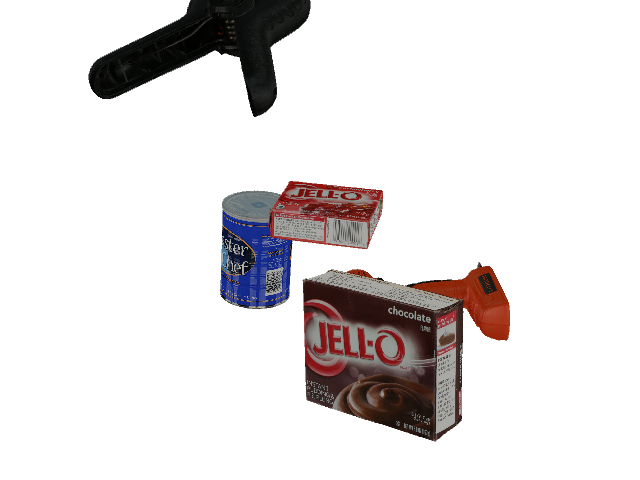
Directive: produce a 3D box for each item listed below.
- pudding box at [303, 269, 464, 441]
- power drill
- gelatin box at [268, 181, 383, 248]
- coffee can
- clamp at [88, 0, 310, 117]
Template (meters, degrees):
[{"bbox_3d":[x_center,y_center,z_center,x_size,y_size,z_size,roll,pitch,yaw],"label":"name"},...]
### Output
[{"bbox_3d":[0.041,0.074,0.716,0.114,0.090,0.039,10,20,36],"label":"pudding box"},{"bbox_3d":[0.114,0.083,1.204,0.187,0.057,0.184,-3,27,-2],"label":"power drill"},{"bbox_3d":[0.006,-0.024,0.942,0.089,0.030,0.073,7,25,11],"label":"gelatin box"},{"bbox_3d":[-0.091,0.012,1.519,0.103,0.140,0.103,3,24,-2],"label":"coffee can"},{"bbox_3d":[-0.048,-0.129,0.660,0.120,0.039,0.171,21,50,24],"label":"clamp"}]
